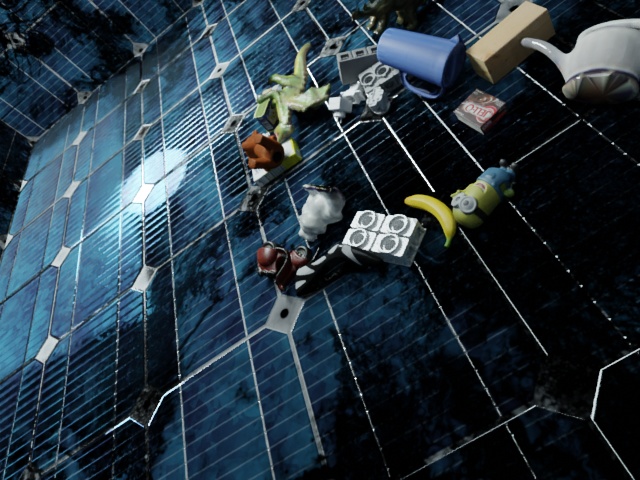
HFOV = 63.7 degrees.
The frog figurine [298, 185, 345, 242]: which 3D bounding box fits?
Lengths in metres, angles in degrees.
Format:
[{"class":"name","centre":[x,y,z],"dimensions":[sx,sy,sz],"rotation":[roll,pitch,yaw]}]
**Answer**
[{"class":"frog figurine","centre":[0.004,-0.073,1.454],"dimensions":[0.138,0.123,0.158],"rotation":[11,102,34]}]

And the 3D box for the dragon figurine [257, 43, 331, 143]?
[{"class":"dragon figurine","centre":[-0.063,-0.516,1.786],"dimensions":[0.244,0.120,0.414],"rotation":[24,77,30]}]

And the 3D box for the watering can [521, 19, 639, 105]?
[{"class":"watering can","centre":[0.627,-0.419,1.209],"dimensions":[0.348,0.102,0.228],"rotation":[8,65,41]}]
